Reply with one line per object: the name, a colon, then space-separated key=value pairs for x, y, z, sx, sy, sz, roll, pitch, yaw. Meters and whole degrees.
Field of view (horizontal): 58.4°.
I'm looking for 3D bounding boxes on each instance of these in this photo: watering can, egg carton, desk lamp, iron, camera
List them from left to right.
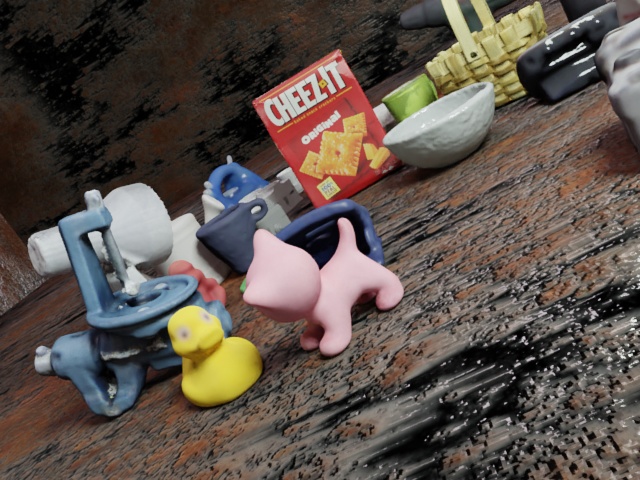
desk lamp: x=-0.274 y=0.051 z=0.781 sx=0.117 sy=0.214 sz=0.204 roll=-16 pitch=21 yaw=45
watering can: x=-0.231 y=-0.006 z=0.919 sx=0.173 sy=0.194 sz=0.100 roll=-38 pitch=16 yaw=-23
iron: x=-0.201 y=-0.097 z=1.263 sx=0.118 sy=0.141 sz=0.258 roll=-26 pitch=16 yaw=20
egg carton: x=0.137 y=-0.249 z=1.221 sx=0.107 sy=0.069 sz=0.150 roll=-30 pitch=15 yaw=5
camera: x=0.308 y=-0.146 z=0.469 sx=0.136 sy=0.101 sz=0.143 roll=-23 pitch=17 yaw=29

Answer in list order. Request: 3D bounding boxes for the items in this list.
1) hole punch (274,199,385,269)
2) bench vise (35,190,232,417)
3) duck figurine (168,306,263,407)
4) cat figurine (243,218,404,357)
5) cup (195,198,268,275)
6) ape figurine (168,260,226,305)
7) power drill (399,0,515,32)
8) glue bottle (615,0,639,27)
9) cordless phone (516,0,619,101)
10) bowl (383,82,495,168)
hole punch: x=0.006 y=0.002 z=0.617 sx=0.108 sy=0.091 sz=0.101 roll=-29 pitch=15 yaw=12
bench vise: x=-0.230 y=0.072 z=0.610 sx=0.207 sy=0.220 sz=0.121 roll=-35 pitch=15 yaw=-11
duck figurine: x=-0.109 y=0.101 z=0.537 sx=0.078 sy=0.086 sz=0.104 roll=-40 pitch=17 yaw=-29
cat figurine: x=-0.008 y=0.033 z=0.489 sx=0.128 sy=0.118 sz=0.067 roll=-38 pitch=16 yaw=-23
cup: x=-0.117 y=-0.003 z=0.876 sx=0.117 sy=0.095 sz=0.091 roll=-30 pitch=15 yaw=6
ape figurine: x=-0.165 y=0.068 z=0.746 sx=0.076 sy=0.092 sz=0.078 roll=-18 pitch=20 yaw=42
power drill: x=0.298 y=-0.404 z=1.127 sx=0.229 sy=0.208 sz=0.076 roll=-25 pitch=16 yaw=23
glue bottle: x=0.351 y=-0.264 z=0.625 sx=0.037 sy=0.173 sz=0.078 roll=-33 pitch=15 yaw=-6
cordless phone: x=0.320 y=-0.296 z=0.770 sx=0.147 sy=0.185 sz=0.094 roll=-28 pitch=15 yaw=13
bowl: x=0.175 y=-0.148 z=0.801 sx=0.167 sy=0.075 sz=0.167 roll=-29 pitch=15 yaw=9
